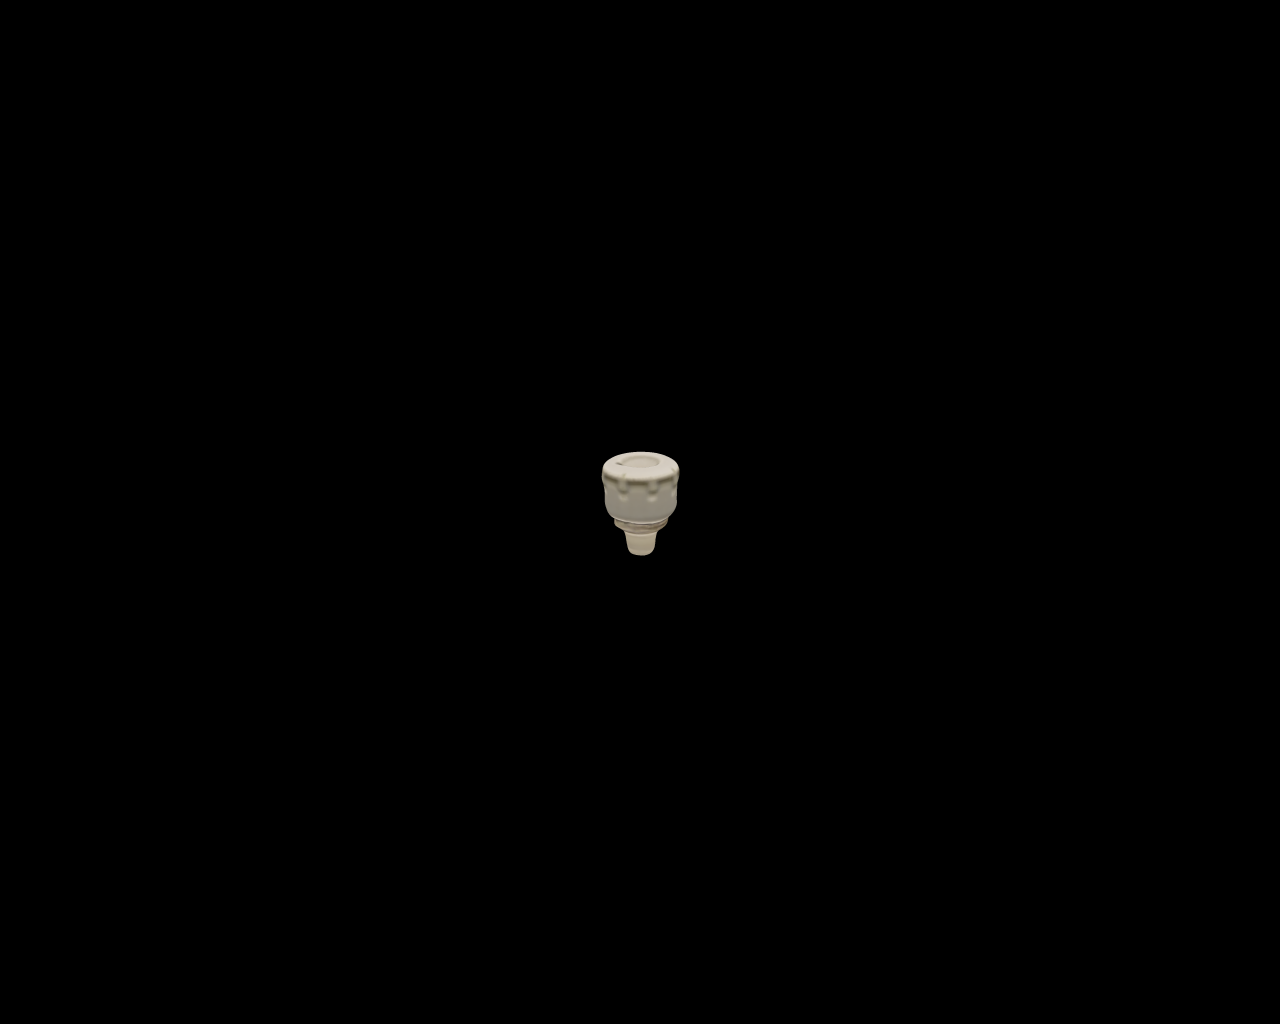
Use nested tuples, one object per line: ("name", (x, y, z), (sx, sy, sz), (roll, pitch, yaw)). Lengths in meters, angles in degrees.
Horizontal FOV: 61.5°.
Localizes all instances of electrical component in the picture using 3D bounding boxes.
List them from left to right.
("electrical component", (0.001, -0.003, 0.650), (0.048, 0.062, 0.048), (0, 22, 0))
